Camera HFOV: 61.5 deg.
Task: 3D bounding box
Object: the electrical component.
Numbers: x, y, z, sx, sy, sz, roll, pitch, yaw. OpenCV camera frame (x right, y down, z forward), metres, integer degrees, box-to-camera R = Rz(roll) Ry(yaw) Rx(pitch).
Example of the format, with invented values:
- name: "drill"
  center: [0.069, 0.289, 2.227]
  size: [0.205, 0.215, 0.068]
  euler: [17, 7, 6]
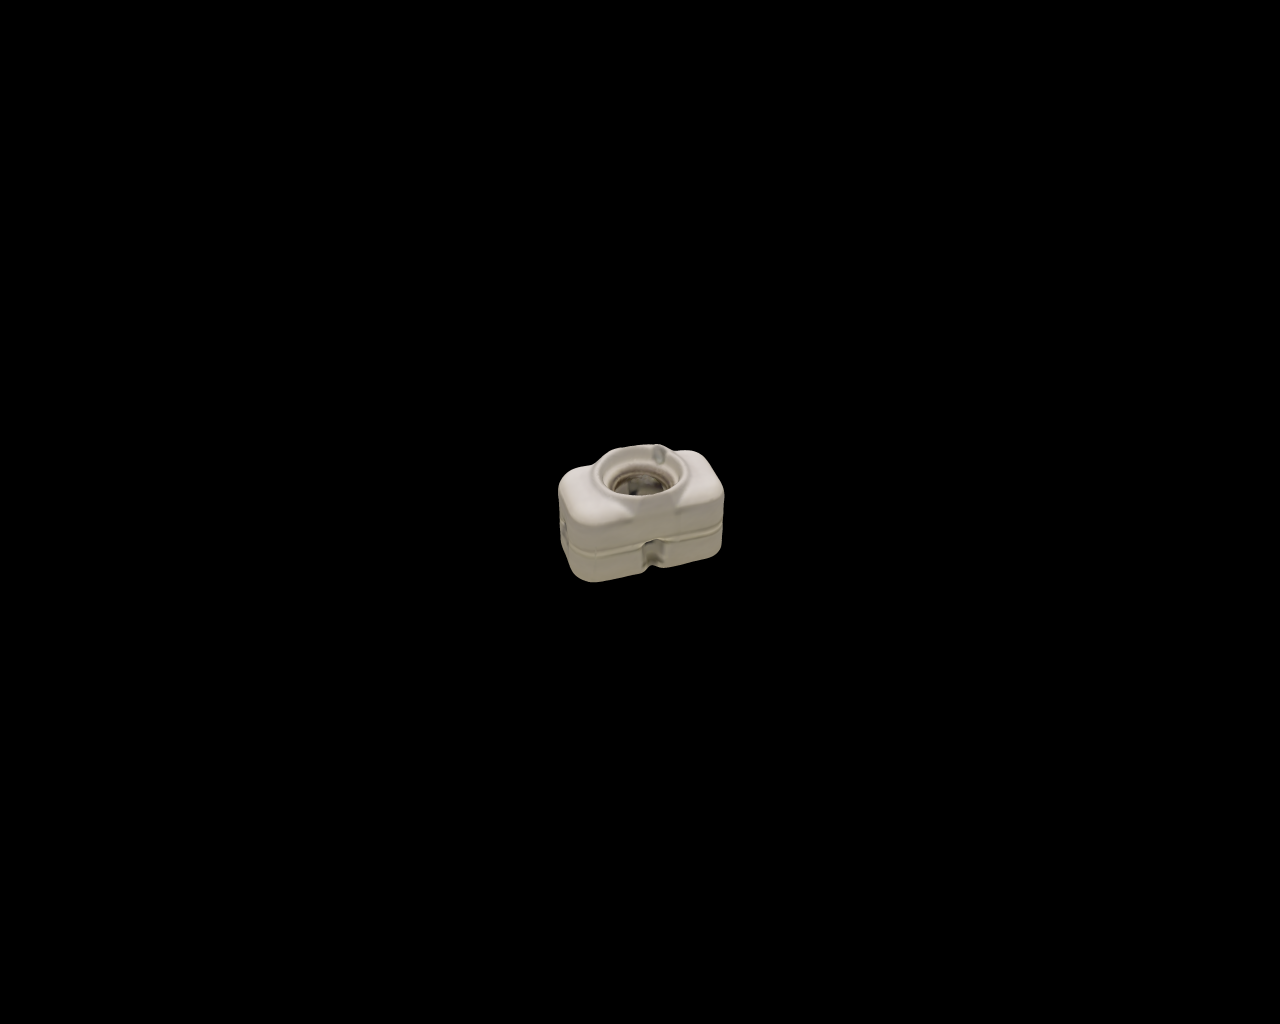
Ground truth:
- name: "electrical component"
  center: [0.001, -0.003, 0.650]
  size: [0.095, 0.059, 0.054]
  euler: [-11, 39, -13]
